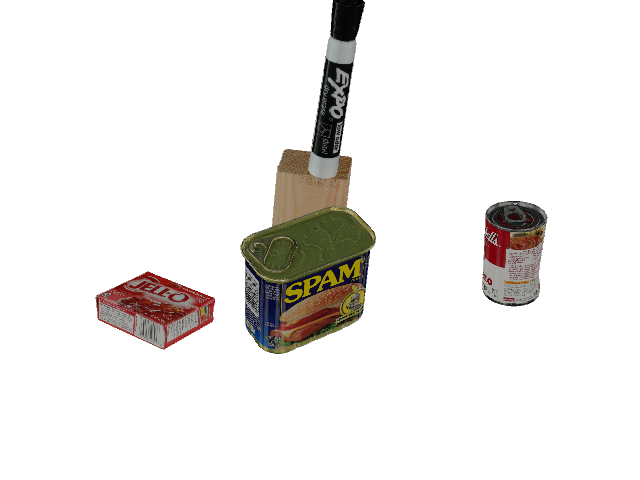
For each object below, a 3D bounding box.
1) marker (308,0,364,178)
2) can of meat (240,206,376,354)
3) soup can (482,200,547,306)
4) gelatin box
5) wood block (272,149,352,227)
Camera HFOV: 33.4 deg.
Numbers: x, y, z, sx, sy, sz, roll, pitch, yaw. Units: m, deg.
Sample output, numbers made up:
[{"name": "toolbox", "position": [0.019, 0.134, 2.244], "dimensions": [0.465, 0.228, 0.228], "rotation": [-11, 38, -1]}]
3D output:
[{"name": "marker", "position": [0.009, -0.094, 0.646], "dimensions": [0.020, 0.121, 0.020], "rotation": [6, 33, -4]}, {"name": "can of meat", "position": [-0.011, 0.032, 0.833], "dimensions": [0.102, 0.084, 0.057], "rotation": [-20, 47, -25]}, {"name": "soup can", "position": [0.220, 0.015, 1.215], "dimensions": [0.068, 0.102, 0.068], "rotation": [-2, 30, 1]}, {"name": "gelatin box", "position": [-0.158, 0.065, 1.022], "dimensions": [0.089, 0.030, 0.073], "rotation": [20, 28, 29]}, {"name": "wood block", "position": [-0.017, -0.003, 1.378], "dimensions": [0.090, 0.206, 0.090], "rotation": [7, 24, 2]}]
